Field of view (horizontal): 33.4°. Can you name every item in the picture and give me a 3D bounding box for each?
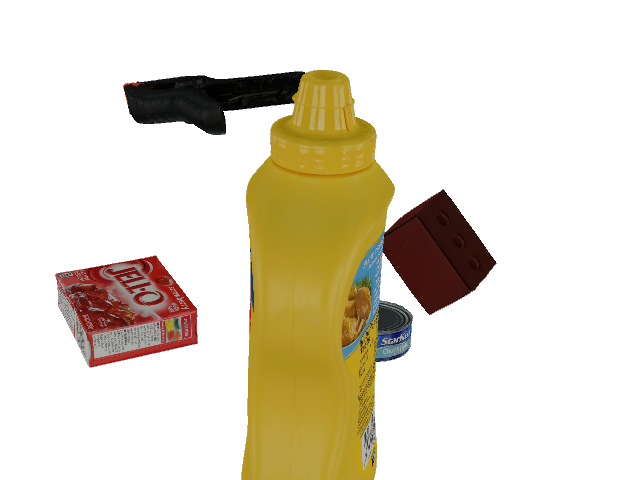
[{"bbox_3d":[-0.091,-0.118,0.875,0.120,0.039,0.172,-17,22,-39],"label":"clamp"},{"bbox_3d":[-0.130,0.044,0.709,0.073,0.030,0.089,-10,28,-23],"label":"gelatin box"},{"bbox_3d":[-0.001,0.025,0.440,0.058,0.192,0.096,8,25,11],"label":"mustard bottle"},{"bbox_3d":[0.048,0.090,1.065,0.086,0.034,0.086,1,18,-1],"label":"tuna can"},{"bbox_3d":[0.094,0.010,0.867,0.051,0.078,0.052,-33,5,40],"label":"foam brick"}]
